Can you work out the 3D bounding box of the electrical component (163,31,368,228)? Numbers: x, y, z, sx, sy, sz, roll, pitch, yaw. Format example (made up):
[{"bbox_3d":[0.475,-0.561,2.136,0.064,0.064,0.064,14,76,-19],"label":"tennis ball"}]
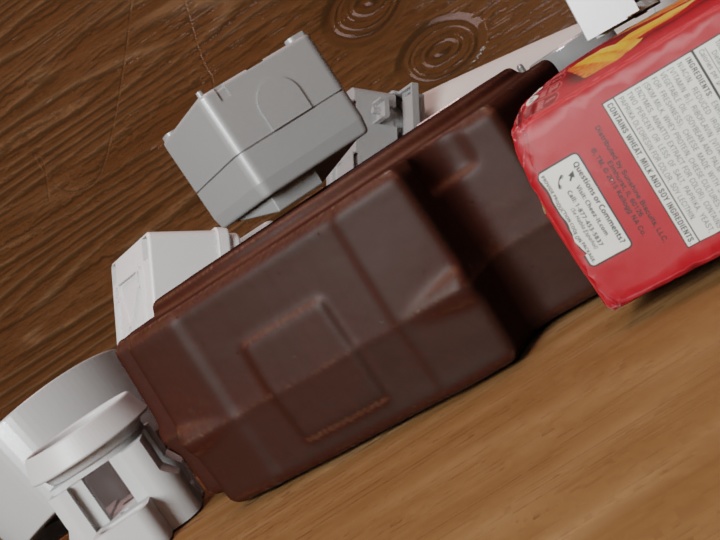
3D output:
[{"bbox_3d":[-0.046,-0.059,0.507,0.062,0.061,0.096,-36,5,-22],"label":"electrical component"}]

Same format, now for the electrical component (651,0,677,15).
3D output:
[{"bbox_3d":[0.170,-0.107,0.482,0.061,0.096,0.062,-6,3,-6],"label":"electrical component"}]

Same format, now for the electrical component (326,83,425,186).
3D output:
[{"bbox_3d":[0.013,-0.071,0.806,0.063,0.121,0.079,5,-14,-26],"label":"electrical component"}]

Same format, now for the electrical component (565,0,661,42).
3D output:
[{"bbox_3d":[0.103,-0.117,0.392,0.064,0.042,0.081,-27,4,20],"label":"electrical component"}]

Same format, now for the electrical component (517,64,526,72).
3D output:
[{"bbox_3d":[0.120,-0.100,0.725,0.077,0.079,0.043,-32,3,16],"label":"electrical component"}]

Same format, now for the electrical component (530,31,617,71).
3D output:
[{"bbox_3d":[0.128,-0.085,0.545,0.043,0.077,0.079,-31,5,26],"label":"electrical component"}]

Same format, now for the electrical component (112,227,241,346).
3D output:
[{"bbox_3d":[-0.109,0.038,0.642,0.056,0.108,0.109,-2,-9,-24],"label":"electrical component"}]

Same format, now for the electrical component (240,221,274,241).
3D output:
[{"bbox_3d":[-0.069,0.018,0.748,0.109,0.056,0.109,-32,-14,19],"label":"electrical component"}]

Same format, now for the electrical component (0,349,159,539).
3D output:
[{"bbox_3d":[-0.142,0.098,0.544,0.108,0.060,0.108,-42,-8,-7],"label":"electrical component"}]

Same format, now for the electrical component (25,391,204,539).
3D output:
[{"bbox_3d":[-0.106,0.090,0.462,0.058,0.057,0.078,-34,5,-5],"label":"electrical component"}]
